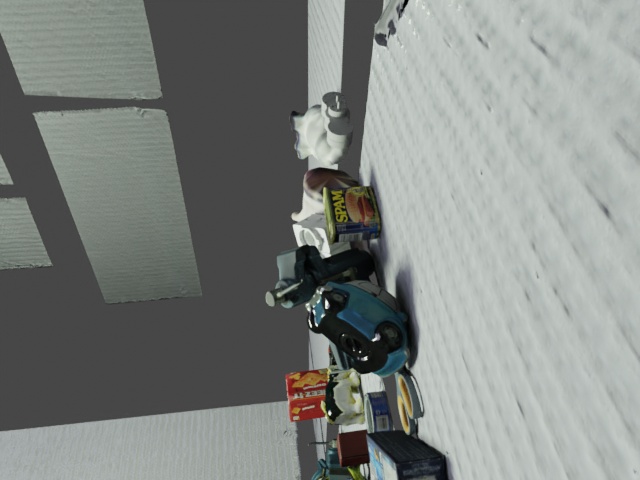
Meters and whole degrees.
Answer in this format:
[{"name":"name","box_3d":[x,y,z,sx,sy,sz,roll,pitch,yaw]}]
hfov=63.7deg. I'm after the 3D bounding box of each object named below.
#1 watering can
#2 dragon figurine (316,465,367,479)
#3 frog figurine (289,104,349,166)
[{"name":"watering can","box_3d":[0.003,-0.056,1.114,0.353,0.104,0.219,-134,36,-52]},{"name":"dragon figurine","box_3d":[0.087,0.633,1.154,0.404,0.122,0.246,97,150,-72]},{"name":"frog figurine","box_3d":[0.019,-0.231,1.157,0.160,0.123,0.136,21,112,43]}]
